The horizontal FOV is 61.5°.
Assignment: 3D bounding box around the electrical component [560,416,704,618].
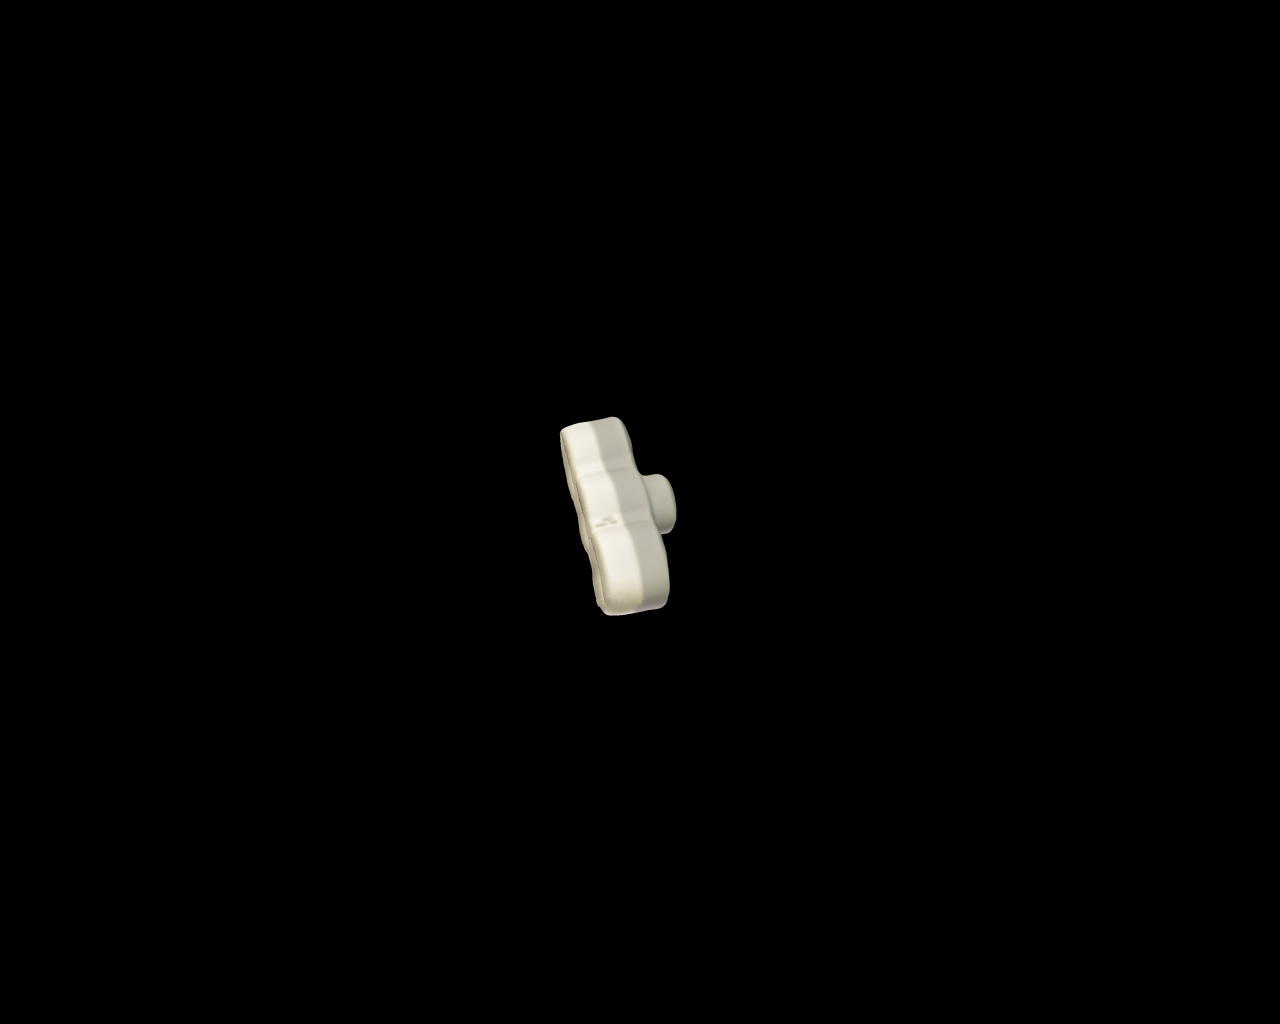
[{"bbox_3d":[0.001,-0.003,0.650,0.074,0.138,0.052,-11,-39,-9],"label":"electrical component"}]
